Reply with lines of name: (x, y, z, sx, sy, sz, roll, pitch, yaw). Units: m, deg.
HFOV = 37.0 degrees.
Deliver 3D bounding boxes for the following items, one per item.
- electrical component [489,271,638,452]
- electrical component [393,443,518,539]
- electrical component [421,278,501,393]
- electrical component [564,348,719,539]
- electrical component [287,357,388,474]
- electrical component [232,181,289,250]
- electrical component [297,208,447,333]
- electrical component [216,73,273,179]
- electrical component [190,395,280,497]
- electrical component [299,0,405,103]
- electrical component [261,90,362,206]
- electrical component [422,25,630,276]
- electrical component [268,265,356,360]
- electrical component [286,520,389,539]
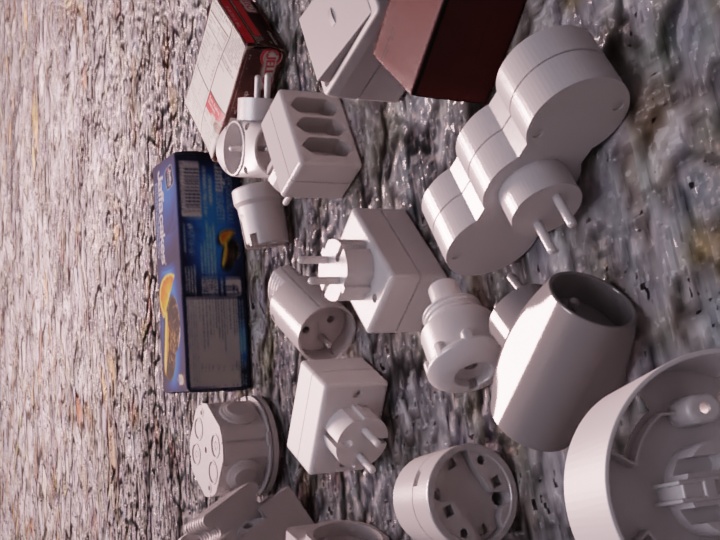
electrical component: (0.089, 0.033, 0.523, 0.079, 0.044, 0.077, 57, 137, 45)
electrical component: (0.050, 0.124, 0.586, 0.047, 0.055, 0.055, 152, 115, -62)
electrical component: (0.054, 0.033, 0.589, 0.048, 0.048, 0.062, 118, 147, -41)
electrical component: (0.130, 0.082, 0.401, 0.064, 0.099, 0.099, 141, 123, -62)
electrical component: (-0.007, 0.102, 0.695, 0.077, 0.047, 0.065, 39, 123, 55)
electrical component: (-0.075, -0.041, 0.827, 0.040, 0.040, 0.046, -22, 77, 59)
electrical component: (0.000, 0.000, 0.651, 0.065, 0.077, 0.047, 61, 140, 41)
electrical component: (-0.076, -0.110, 0.821, 0.077, 0.044, 0.079, 11, 100, 61)
electrical component: (-0.100, 0.142, 0.860, 0.080, 0.051, 0.080, 1, 91, 61)
electrical component: (0.010, -0.155, 0.649, 0.096, 0.061, 0.061, -51, 47, 49)
electrical component: (-0.042, -0.076, 0.757, 0.076, 0.047, 0.065, -54, 45, 47)
electrical component: (0.084, -0.042, 0.524, 0.138, 0.052, 0.073, -60, 41, 42)
electrical component: (-0.040, 0.028, 0.758, 0.081, 0.043, 0.043, 42, 126, 54)
electrical component: (-0.010, 0.199, 0.698, 0.089, 0.050, 0.055, 20, 107, 60)
